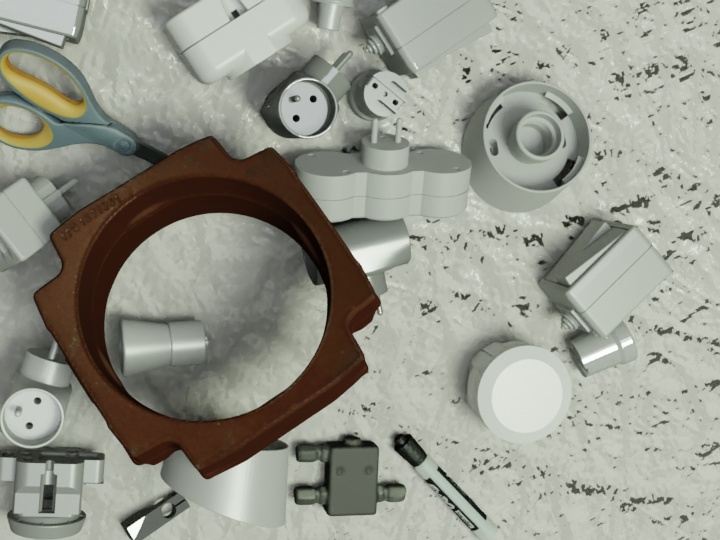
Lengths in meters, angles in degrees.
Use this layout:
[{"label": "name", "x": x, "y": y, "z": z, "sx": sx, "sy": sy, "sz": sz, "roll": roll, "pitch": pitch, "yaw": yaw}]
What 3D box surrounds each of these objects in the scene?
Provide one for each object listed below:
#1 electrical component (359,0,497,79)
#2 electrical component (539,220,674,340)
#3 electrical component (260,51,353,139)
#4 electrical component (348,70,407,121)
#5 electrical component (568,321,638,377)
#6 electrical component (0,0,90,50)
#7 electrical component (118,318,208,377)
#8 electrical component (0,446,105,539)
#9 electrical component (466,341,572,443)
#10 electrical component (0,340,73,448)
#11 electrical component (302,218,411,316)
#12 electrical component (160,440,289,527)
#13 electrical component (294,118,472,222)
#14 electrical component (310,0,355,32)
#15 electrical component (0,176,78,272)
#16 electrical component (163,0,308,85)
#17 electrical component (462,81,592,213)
[{"label": "electrical component", "x": 0.048, "y": -0.186, "z": 0.823, "sx": 0.096, "sy": 0.062, "sz": 0.061, "roll": -35, "pitch": 103, "yaw": -6}, {"label": "electrical component", "x": 0.193, "y": 0.008, "z": 0.881, "sx": 0.096, "sy": 0.062, "sz": 0.061, "roll": -44, "pitch": 104, "yaw": -4}, {"label": "electrical component", "x": -0.034, "y": -0.133, "z": 0.803, "sx": 0.043, "sy": 0.077, "sz": 0.079, "roll": 42, "pitch": 86, "yaw": -14}, {"label": "electrical component", "x": 0.014, "y": -0.135, "z": 0.830, "sx": 0.040, "sy": 0.046, "sz": 0.040, "roll": -2, "pitch": 98, "yaw": -13}, {"label": "electrical component", "x": 0.203, "y": 0.066, "z": 0.903, "sx": 0.046, "sy": 0.040, "sz": 0.040, "roll": -23, "pitch": 102, "yaw": -3}, {"label": "electrical component", "x": -0.240, "y": -0.194, "z": 0.756, "sx": 0.096, "sy": 0.062, "sz": 0.061, "roll": 12, "pitch": 94, "yaw": -14}, {"label": "electrical component", "x": -0.149, "y": 0.057, "z": 0.821, "sx": 0.065, "sy": 0.044, "sz": 0.044, "roll": -3, "pitch": 98, "yaw": -17}, {"label": "electrical component", "x": -0.233, "y": 0.166, "z": 0.807, "sx": 0.078, "sy": 0.058, "sz": 0.057, "roll": 4, "pitch": 93, "yaw": -14}, {"label": "electrical component", "x": 0.128, "y": 0.098, "z": 0.883, "sx": 0.080, "sy": 0.051, "sz": 0.080, "roll": -2, "pitch": 97, "yaw": -13}, {"label": "electrical component", "x": -0.231, "y": 0.082, "z": 0.786, "sx": 0.043, "sy": 0.077, "sz": 0.079, "roll": 18, "pitch": 92, "yaw": -15}, {"label": "electrical component", "x": 0.000, "y": 0.000, "z": 0.844, "sx": 0.077, "sy": 0.044, "sz": 0.079, "roll": -14, "pitch": 101, "yaw": -14}, {"label": "electrical component", "x": -0.101, "y": 0.153, "z": 0.815, "sx": 0.099, "sy": 0.099, "sz": 0.064, "roll": 9, "pitch": 89, "yaw": -14}, {"label": "electrical component", "x": 0.019, "y": -0.081, "z": 0.824, "sx": 0.138, "sy": 0.052, "sz": 0.073, "roll": -3, "pitch": 118, "yaw": -12}, {"label": "electrical component", "x": -0.020, "y": -0.213, "z": 0.814, "sx": 0.048, "sy": 0.048, "sz": 0.062, "roll": 7, "pitch": 102, "yaw": -14}, {"label": "electrical component", "x": -0.237, "y": -0.042, "z": 0.778, "sx": 0.077, "sy": 0.066, "sz": 0.047, "roll": -43, "pitch": 105, "yaw": -29}, {"label": "electrical component", "x": -0.089, "y": -0.180, "z": 0.797, "sx": 0.095, "sy": 0.054, "sz": 0.059, "roll": -34, "pitch": 103, "yaw": -7}, {"label": "electrical component", "x": 0.135, "y": -0.100, "z": 0.865, "sx": 0.099, "sy": 0.064, "sz": 0.099, "roll": 1, "pitch": 83, "yaw": -11}]
